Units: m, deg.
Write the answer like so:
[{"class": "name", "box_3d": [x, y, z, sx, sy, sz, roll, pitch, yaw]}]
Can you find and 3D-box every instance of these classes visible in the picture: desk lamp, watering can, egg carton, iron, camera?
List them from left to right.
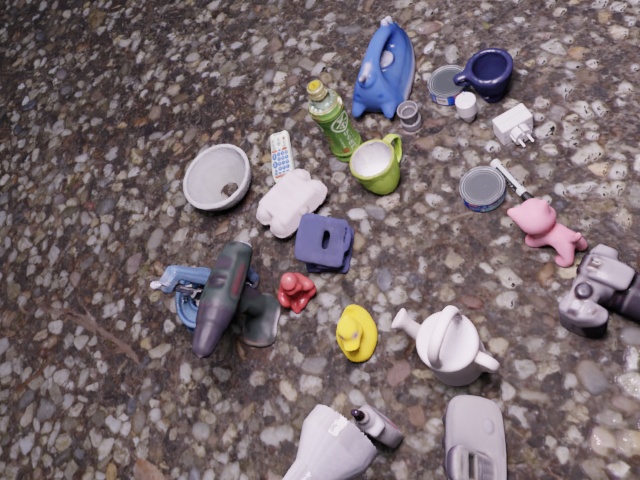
[{"class": "egg carton", "box_3d": [-0.059, -0.077, 1.215, 0.107, 0.070, 0.150, 38, 84, 32]}, {"class": "desk lamp", "box_3d": [0.007, 0.373, 0.885, 0.117, 0.214, 0.203, 27, 78, 30]}, {"class": "iron", "box_3d": [0.137, -0.397, 1.248, 0.118, 0.142, 0.258, 8, 69, 25]}, {"class": "watering can", "box_3d": [0.198, 0.166, 0.921, 0.172, 0.194, 0.101, 0, 66, 22]}, {"class": "camera", "box_3d": [0.469, 0.090, 0.904, 0.136, 0.101, 0.143, 27, 78, 30]}]

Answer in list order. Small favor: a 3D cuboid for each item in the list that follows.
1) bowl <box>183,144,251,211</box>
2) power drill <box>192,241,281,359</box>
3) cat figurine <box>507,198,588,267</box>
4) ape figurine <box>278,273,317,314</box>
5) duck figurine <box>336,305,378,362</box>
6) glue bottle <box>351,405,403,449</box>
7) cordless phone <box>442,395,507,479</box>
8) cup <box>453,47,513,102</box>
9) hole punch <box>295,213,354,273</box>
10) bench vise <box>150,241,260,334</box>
[{"class": "bowl", "box_3d": [-0.222, -0.130, 1.302, 0.167, 0.075, 0.167, -9, 63, 18]}, {"class": "power drill", "box_3d": [-0.152, 0.129, 1.070, 0.075, 0.209, 0.229, -2, 65, 21]}, {"class": "cat figurine", "box_3d": [0.390, -0.024, 0.981, 0.127, 0.118, 0.067, 35, 82, 31]}, {"class": "ape figurine", "box_3d": [-0.051, 0.093, 1.116, 0.077, 0.092, 0.076, -14, 61, 15]}, {"class": "duck figurine", "box_3d": [0.058, 0.163, 1.042, 0.077, 0.086, 0.104, -12, 62, 16]}, {"class": "glue bottle", "box_3d": [0.081, 0.292, 0.919, 0.078, 0.173, 0.037, 33, 81, 31]}, {"class": "cordless phone", "box_3d": [0.222, 0.301, 0.851, 0.094, 0.185, 0.147, -8, 63, 19]}, {"class": "cup", "box_3d": [0.333, -0.320, 1.160, 0.117, 0.095, 0.091, -16, 61, 14]}, {"class": "hole punch", "box_3d": [0.010, 0.004, 1.135, 0.100, 0.091, 0.109, 0, 66, 22]}, {"class": "bench vise", "box_3d": [-0.230, 0.074, 1.121, 0.121, 0.220, 0.207, 16, 72, 28]}]
